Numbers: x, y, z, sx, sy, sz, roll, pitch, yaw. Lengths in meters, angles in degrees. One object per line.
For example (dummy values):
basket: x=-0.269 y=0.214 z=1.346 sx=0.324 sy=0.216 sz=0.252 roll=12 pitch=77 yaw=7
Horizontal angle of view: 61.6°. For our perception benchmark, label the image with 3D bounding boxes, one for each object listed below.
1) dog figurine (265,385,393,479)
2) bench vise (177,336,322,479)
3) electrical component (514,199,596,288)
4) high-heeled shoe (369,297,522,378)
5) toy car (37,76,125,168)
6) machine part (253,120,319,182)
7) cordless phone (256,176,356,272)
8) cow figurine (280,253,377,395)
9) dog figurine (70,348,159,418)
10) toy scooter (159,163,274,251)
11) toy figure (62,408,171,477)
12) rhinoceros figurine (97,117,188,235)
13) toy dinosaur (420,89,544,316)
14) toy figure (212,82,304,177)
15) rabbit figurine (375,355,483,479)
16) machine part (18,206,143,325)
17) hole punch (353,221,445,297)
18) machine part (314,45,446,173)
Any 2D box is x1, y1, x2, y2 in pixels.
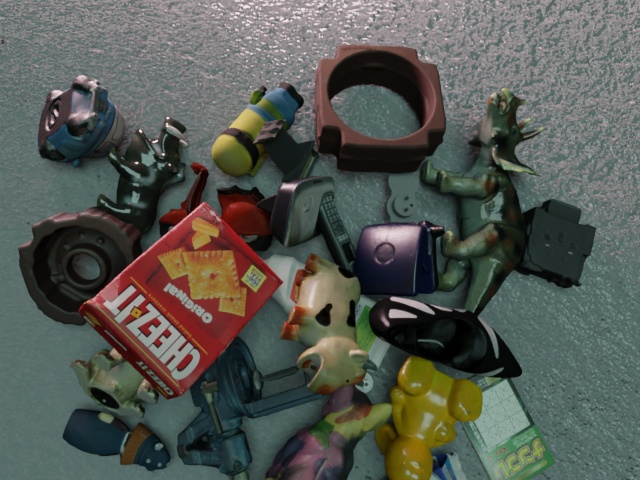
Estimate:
dog figurine: x=0.006 y=0.298 z=0.745 sx=0.108 sy=0.191 sz=0.219 roll=34 pitch=99 yaw=6
bench vise: x=-0.092 y=0.229 z=0.768 sx=0.241 sy=0.128 sz=0.224 roll=-19 pitch=68 yaw=6
electrical component: x=0.392 y=0.002 z=0.906 sx=0.115 sy=0.058 sz=0.134 roll=18 pitch=79 yaw=-6
high-heeled shoe: x=0.183 y=0.145 z=0.742 sx=0.249 sy=0.145 sz=0.086 roll=25 pitch=99 yaw=2
toy car: x=-0.355 y=-0.175 z=0.819 sx=0.103 sy=0.162 sz=0.109 roll=18 pitch=64 yaw=-49
machine part: x=-0.048 y=-0.138 z=0.847 sx=0.039 sy=0.138 sz=0.084 roll=20 pitch=80 yaw=34
cordless phone: x=-0.002 y=-0.003 z=0.820 sx=0.089 sy=0.146 sz=0.184 roll=-28 pitch=88 yaw=28
cow figurine: x=0.015 y=0.121 z=0.737 sx=0.127 sy=0.085 sz=0.195 roll=17 pitch=47 yaw=-5
dog figurine: x=-0.252 y=0.149 z=0.796 sx=0.121 sy=0.172 sz=0.190 roll=51 pitch=40 yaw=-19
toy scooter: x=-0.156 y=-0.051 z=0.838 sx=0.184 sy=0.075 sz=0.135 roll=3 pitch=87 yaw=-3
toy figure: x=-0.287 y=0.287 z=0.774 sx=0.154 sy=0.064 sz=0.058 roll=22 pitch=41 yaw=-7
rhinoceros figurine: x=-0.269 y=-0.104 z=0.836 sx=0.112 sy=0.073 sz=0.190 roll=18 pitch=79 yaw=-2
toy dinosaur: x=0.271 y=-0.026 z=0.871 sx=0.192 sy=0.131 sz=0.404 roll=0 pitch=87 yaw=-6
toy figure: x=-0.101 y=-0.180 z=0.861 sx=0.082 sy=0.089 sz=0.180 roll=41 pitch=81 yaw=9
rabbit figurine: x=0.134 y=0.275 z=0.777 sx=0.122 sy=0.162 sz=0.173 roll=27 pitch=56 yaw=-3
machine part: x=-0.339 y=0.038 z=0.781 sx=0.179 sy=0.056 sz=0.179 roll=-1 pitch=106 yaw=-3
hole punch: x=0.112 y=0.031 z=0.815 sx=0.092 sy=0.142 sz=0.115 roll=-10 pitch=96 yaw=-52
machine part: x=0.092 y=-0.211 z=0.873 sx=0.201 sy=0.087 sz=0.201 roll=0 pitch=66 yaw=-5
